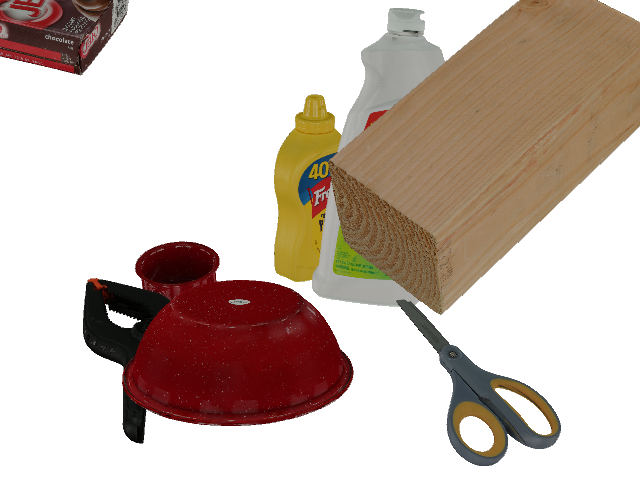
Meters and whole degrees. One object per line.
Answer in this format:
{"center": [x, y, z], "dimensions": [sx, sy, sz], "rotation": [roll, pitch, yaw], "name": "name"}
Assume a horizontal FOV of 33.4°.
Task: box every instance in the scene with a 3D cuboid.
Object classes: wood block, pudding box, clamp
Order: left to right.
{"center": [-0.205, -0.175, 0.817], "dimensions": [0.090, 0.039, 0.113], "rotation": [14, 36, 3], "name": "pudding box"}
{"center": [-0.149, 0.094, 1.002], "dimensions": [0.164, 0.036, 0.210], "rotation": [-18, 40, -30], "name": "clamp"}
{"center": [0.113, -0.064, 0.686], "dimensions": [0.091, 0.206, 0.090], "rotation": [37, -22, 30], "name": "wood block"}

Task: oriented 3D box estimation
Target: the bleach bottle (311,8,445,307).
{"center": [0.053, -0.072, 0.917], "dimensions": [0.102, 0.251, 0.068], "rotation": [7, 18, 6], "name": "bleach bottle"}

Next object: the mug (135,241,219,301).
{"center": [-0.162, 0.065, 1.187], "dimensions": [0.093, 0.081, 0.117], "rotation": [11, 33, 20], "name": "mug"}

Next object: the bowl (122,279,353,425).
{"center": [-0.057, 0.068, 0.738], "dimensions": [0.162, 0.055, 0.162], "rotation": [0, 17, 0], "name": "bowl"}

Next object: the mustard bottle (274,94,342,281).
{"center": [-0.006, -0.058, 1.117], "dimensions": [0.096, 0.192, 0.058], "rotation": [-21, 31, -38], "name": "mustard bottle"}

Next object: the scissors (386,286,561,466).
{"center": [0.100, 0.110, 0.865], "dimensions": [0.202, 0.016, 0.096], "rotation": [35, 51, 28], "name": "scissors"}
